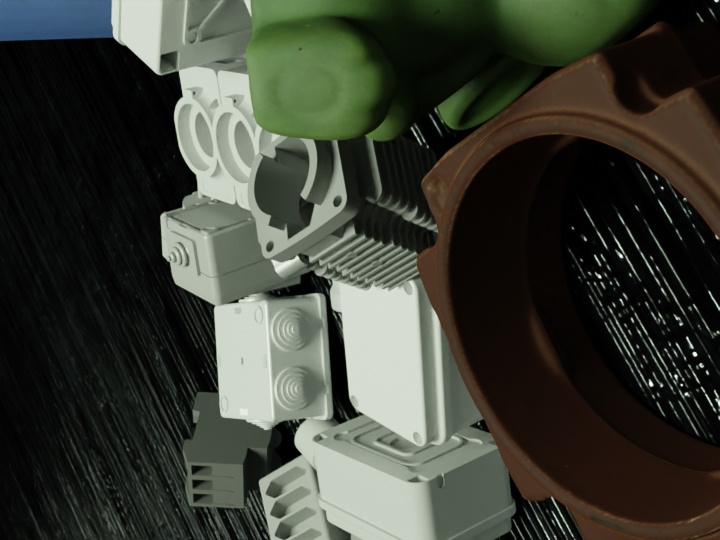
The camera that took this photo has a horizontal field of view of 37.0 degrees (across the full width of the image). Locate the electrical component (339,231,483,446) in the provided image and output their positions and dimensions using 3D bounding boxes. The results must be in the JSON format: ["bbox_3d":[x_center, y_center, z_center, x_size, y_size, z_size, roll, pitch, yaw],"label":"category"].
[{"bbox_3d":[0.033,0.036,0.626,0.078,0.057,0.113,24,126,48],"label":"electrical component"}]

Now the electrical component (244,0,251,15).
[{"bbox_3d":[-0.010,-0.142,0.573,0.057,0.078,0.113,-30,82,60],"label":"electrical component"}]

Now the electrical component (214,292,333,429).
[{"bbox_3d":[-0.065,0.064,0.771,0.100,0.048,0.099,-8,85,57],"label":"electrical component"}]

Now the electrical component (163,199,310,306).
[{"bbox_3d":[-0.089,-0.013,0.738,0.062,0.096,0.061,23,126,48],"label":"electrical component"}]

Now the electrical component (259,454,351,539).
[{"bbox_3d":[-0.028,0.192,0.800,0.047,0.076,0.083,-32,47,15],"label":"electrical component"}]

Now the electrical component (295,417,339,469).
[{"bbox_3d":[-0.017,0.133,0.768,0.065,0.044,0.044,42,138,43],"label":"electrical component"}]

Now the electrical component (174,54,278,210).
[{"bbox_3d":[-0.053,-0.084,0.680,0.150,0.062,0.089,20,123,50],"label":"electrical component"}]

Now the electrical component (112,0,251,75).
[{"bbox_3d":[-0.086,-0.182,0.631,0.056,0.109,0.108,43,139,30],"label":"electrical component"}]

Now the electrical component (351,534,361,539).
[{"bbox_3d":[0.015,0.182,0.745,0.043,0.043,0.081,34,133,42],"label":"electrical component"}]

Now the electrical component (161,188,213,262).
[{"bbox_3d":[-0.114,-0.035,0.809,0.066,0.047,0.076,36,135,40],"label":"electrical component"}]

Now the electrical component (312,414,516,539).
[{"bbox_3d":[0.032,0.131,0.662,0.113,0.078,0.057,11,114,52],"label":"electrical component"}]

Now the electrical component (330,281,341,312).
[{"bbox_3d":[0.000,0.000,0.672,0.040,0.040,0.046,9,109,53],"label":"electrical component"}]
